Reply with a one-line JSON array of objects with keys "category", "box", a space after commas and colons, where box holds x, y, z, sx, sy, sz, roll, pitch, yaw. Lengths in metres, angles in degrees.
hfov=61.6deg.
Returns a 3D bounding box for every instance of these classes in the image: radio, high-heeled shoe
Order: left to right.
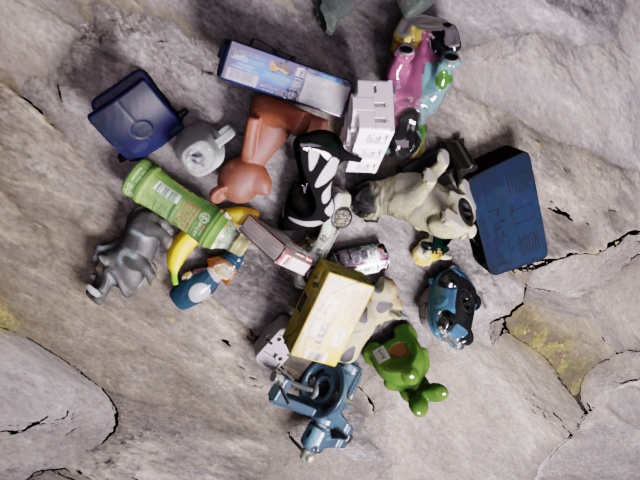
[{"category": "high-heeled shoe", "box": [-0.037, -0.084, 0.872, 0.145, 0.086, 0.248, 2, 145, -43]}, {"category": "radio", "box": [0.351, -0.053, 1.040, 0.131, 0.073, 0.229, -22, 111, -3]}]

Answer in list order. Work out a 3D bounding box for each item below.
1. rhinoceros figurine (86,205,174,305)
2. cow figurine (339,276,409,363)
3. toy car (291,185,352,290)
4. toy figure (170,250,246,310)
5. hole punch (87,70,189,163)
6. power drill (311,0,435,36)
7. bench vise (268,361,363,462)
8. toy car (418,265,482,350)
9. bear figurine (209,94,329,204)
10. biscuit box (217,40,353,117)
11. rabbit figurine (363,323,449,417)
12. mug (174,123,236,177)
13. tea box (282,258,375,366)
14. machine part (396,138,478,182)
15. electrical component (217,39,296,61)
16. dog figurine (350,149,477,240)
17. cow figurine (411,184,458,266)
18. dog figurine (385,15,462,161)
[{"category": "rhinoceros figurine", "box": [-0.328, 0.032, 0.919, 0.112, 0.073, 0.190, 31, 100, -22]}, {"category": "cow figurine", "box": [0.085, 0.156, 1.051, 0.127, 0.085, 0.195, 31, 98, -15]}, {"category": "toy car", "box": [-0.002, -0.003, 0.978, 0.056, 0.074, 0.201, 22, 104, -23]}, {"category": "toy figure", "box": [-0.197, 0.067, 0.972, 0.154, 0.058, 0.064, -36, 152, 1]}, {"category": "hole punch", "box": [-0.287, -0.189, 0.841, 0.142, 0.092, 0.115, -36, 117, -1]}, {"category": "power drill", "box": [0.061, -0.433, 0.832, 0.207, 0.086, 0.232, -31, 99, -6]}, {"category": "bench vise", "box": [-0.020, 0.321, 1.058, 0.240, 0.129, 0.223, 33, 93, -39]}, {"category": "toy car", "box": [0.249, 0.139, 1.066, 0.109, 0.162, 0.103, 38, 142, -28]}, {"category": "bear figurine", "box": [-0.090, -0.132, 0.877, 0.132, 0.120, 0.195, 26, 100, 19]}, {"category": "biscuit box", "box": [-0.055, -0.249, 0.831, 0.202, 0.063, 0.059, 13, 108, -19]}, {"category": "rabbit figurine", "box": [0.192, 0.278, 1.098, 0.121, 0.159, 0.170, -36, 129, -8]}, {"category": "mug", "box": [-0.183, -0.146, 0.868, 0.110, 0.107, 0.080, -27, 115, 1]}, {"category": "tea box", "box": [0.013, 0.128, 0.955, 0.098, 0.068, 0.169, 21, 102, -23]}, {"category": "machine part", "box": [0.211, -0.133, 0.984, 0.139, 0.039, 0.084, -20, 70, 5]}, {"category": "electrical component", "box": [-0.106, -0.283, 0.866, 0.119, 0.048, 0.074, 15, 106, -17]}, {"category": "dog figurine", "box": [0.159, -0.051, 0.947, 0.191, 0.121, 0.172, -23, 96, 43]}, {"category": "cow figurine", "box": [0.228, -0.018, 1.011, 0.068, 0.098, 0.167, 5, 109, -21]}, {"category": "dog figurine", "box": [0.156, -0.243, 0.913, 0.109, 0.191, 0.219, 10, 139, 0]}]
